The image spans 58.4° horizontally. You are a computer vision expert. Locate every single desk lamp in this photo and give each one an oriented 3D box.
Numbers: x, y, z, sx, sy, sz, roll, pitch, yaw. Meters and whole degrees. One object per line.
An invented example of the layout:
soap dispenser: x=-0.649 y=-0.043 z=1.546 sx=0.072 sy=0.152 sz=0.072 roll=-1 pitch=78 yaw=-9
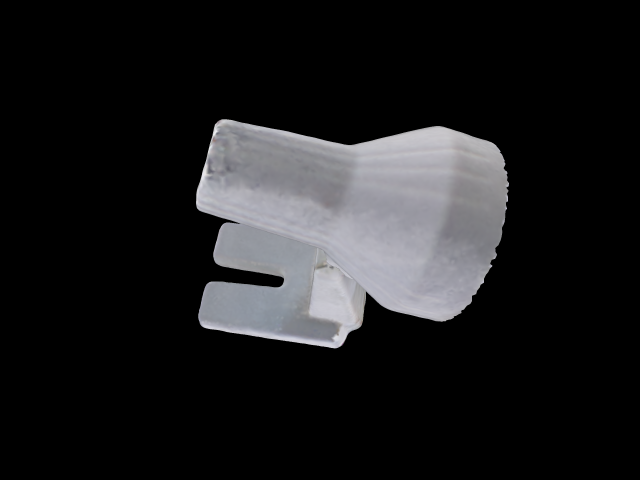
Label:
desk lamp: x=0.004 y=0.001 z=0.400 sx=0.203 sy=0.213 sz=0.118 roll=6 pitch=63 yaw=4
